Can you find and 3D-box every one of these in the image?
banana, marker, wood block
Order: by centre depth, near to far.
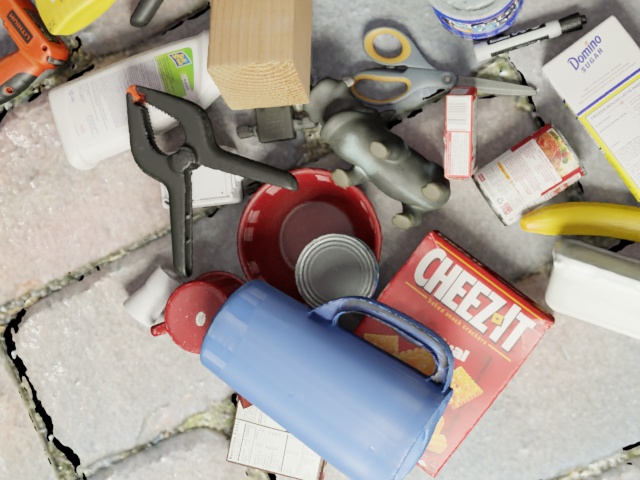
[{"bbox_3d":[0.309,-0.014,1.105,0.198,0.069,0.037,12,114,12],"label":"banana"},{"bbox_3d":[-0.060,-0.252,1.124,0.090,0.090,0.206,-3,69,12],"label":"wood block"},{"bbox_3d":[0.224,-0.218,1.140,0.121,0.020,0.020,-16,89,12],"label":"marker"}]

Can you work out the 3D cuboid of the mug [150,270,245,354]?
[{"bbox_3d":[-0.135,0.086,1.193,0.117,0.081,0.093,-15,89,12],"label":"mug"}]

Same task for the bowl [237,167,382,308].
[{"bbox_3d":[-0.008,0.001,1.177,0.162,0.055,0.162,0,92,12],"label":"bowl"}]

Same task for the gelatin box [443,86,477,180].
[{"bbox_3d":[0.148,-0.113,1.124,0.030,0.073,0.089,3,105,12],"label":"gelatin box"}]

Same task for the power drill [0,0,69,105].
[{"bbox_3d":[-0.403,-0.207,1.253,0.188,0.057,0.184,-41,88,13],"label":"power drill"}]

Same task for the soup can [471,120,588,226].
[{"bbox_3d":[0.219,-0.069,1.121,0.102,0.068,0.068,-34,85,11],"label":"soup can"}]

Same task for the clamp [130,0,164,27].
[{"bbox_3d":[-0.166,-0.317,1.209,0.172,0.039,0.120,-15,95,19],"label":"clamp"}]

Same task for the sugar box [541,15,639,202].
[{"bbox_3d":[0.319,-0.135,1.111,0.093,0.048,0.176,-36,81,10],"label":"sugar box"}]

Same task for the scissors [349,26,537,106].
[{"bbox_3d":[0.130,-0.193,1.162,0.202,0.016,0.096,-6,88,9],"label":"scissors"}]

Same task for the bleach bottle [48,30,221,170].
[{"bbox_3d":[-0.174,-0.166,1.203,0.251,0.068,0.102,-18,88,9],"label":"bleach bottle"}]

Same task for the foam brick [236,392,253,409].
[{"bbox_3d":[-0.060,0.140,1.174,0.078,0.051,0.053,-21,55,-11],"label":"foam brick"}]

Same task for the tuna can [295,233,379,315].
[{"bbox_3d":[0.019,0.036,1.126,0.086,0.033,0.086,0,92,12],"label":"tuna can"}]

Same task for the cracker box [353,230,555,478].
[{"bbox_3d":[0.122,0.121,1.146,0.164,0.072,0.214,37,98,9],"label":"cracker box"}]

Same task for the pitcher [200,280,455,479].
[{"bbox_3d":[0.008,0.135,1.072,0.243,0.145,0.149,32,59,14],"label":"pitcher"}]

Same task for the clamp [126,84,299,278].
[{"bbox_3d":[-0.131,-0.087,1.145,0.165,0.036,0.210,-31,84,10],"label":"clamp"}]

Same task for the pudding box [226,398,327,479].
[{"bbox_3d":[-0.043,0.217,1.201,0.113,0.039,0.090,12,94,13],"label":"pudding box"}]

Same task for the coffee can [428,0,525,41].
[{"bbox_3d":[0.158,-0.265,1.090,0.103,0.140,0.103,0,92,12],"label":"coffee can"}]

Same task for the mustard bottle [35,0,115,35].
[{"bbox_3d":[-0.311,-0.339,1.226,0.096,0.058,0.191,-31,85,28],"label":"mustard bottle"}]
